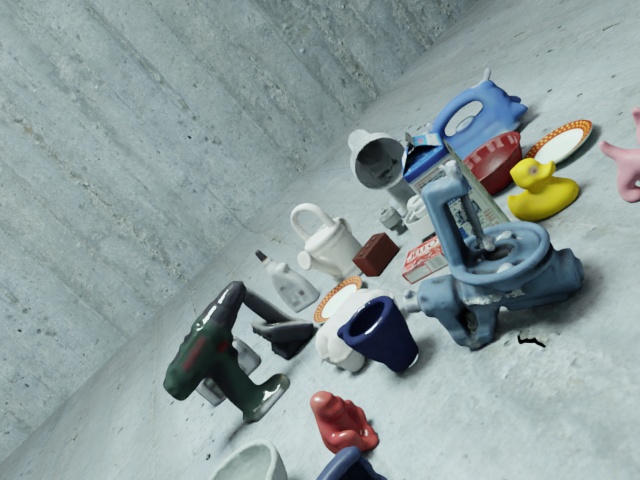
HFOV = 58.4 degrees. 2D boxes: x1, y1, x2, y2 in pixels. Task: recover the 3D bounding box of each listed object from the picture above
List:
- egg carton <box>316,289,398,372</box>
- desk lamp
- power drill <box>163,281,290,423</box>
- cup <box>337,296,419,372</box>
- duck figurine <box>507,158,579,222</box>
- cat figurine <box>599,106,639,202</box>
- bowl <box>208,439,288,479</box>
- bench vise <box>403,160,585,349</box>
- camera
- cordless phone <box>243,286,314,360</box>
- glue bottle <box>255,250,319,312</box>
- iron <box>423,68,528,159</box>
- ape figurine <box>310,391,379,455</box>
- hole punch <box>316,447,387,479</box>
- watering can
[{"bbox_3d":[0.061,0.145,0.946,0.150,0.069,0.107,-48,15,-20],"label":"egg carton"},{"bbox_3d":[0.148,-0.156,1.292,0.118,0.214,0.203,-41,14,8],"label":"desk lamp"},{"bbox_3d":[-0.160,0.220,1.044,0.230,0.208,0.075,-47,15,-15],"label":"power drill"},{"bbox_3d":[0.085,0.146,0.825,0.117,0.095,0.092,-28,20,45],"label":"cup"},{"bbox_3d":[0.322,-0.082,0.865,0.104,0.086,0.078,-29,20,44],"label":"duck figurine"},{"bbox_3d":[0.400,-0.116,0.687,0.067,0.118,0.127,-50,16,-26],"label":"cat figurine"},{"bbox_3d":[-0.097,0.354,0.757,0.167,0.075,0.167,-40,15,13],"label":"bowl"},{"bbox_3d":[0.172,0.024,0.686,0.207,0.220,0.121,-39,15,15],"label":"bench vise"},{"bbox_3d":[-0.221,0.271,1.282,0.143,0.101,0.136,-44,14,-4],"label":"camera"},{"bbox_3d":[-0.113,0.147,1.176,0.094,0.185,0.147,-48,15,-20],"label":"cordless phone"},{"bbox_3d":[-0.084,0.086,1.301,0.078,0.173,0.037,-34,17,31],"label":"glue bottle"},{"bbox_3d":[0.313,-0.247,1.255,0.258,0.141,0.118,-37,15,22],"label":"iron"},{"bbox_3d":[0.023,0.234,0.745,0.076,0.092,0.078,-32,18,36],"label":"ape figurine"},{"bbox_3d":[0.014,0.283,0.630,0.109,0.091,0.101,-48,15,-20],"label":"hole punch"},{"bbox_3d":[0.013,0.004,1.234,0.101,0.194,0.173,-37,16,23],"label":"watering can"}]
